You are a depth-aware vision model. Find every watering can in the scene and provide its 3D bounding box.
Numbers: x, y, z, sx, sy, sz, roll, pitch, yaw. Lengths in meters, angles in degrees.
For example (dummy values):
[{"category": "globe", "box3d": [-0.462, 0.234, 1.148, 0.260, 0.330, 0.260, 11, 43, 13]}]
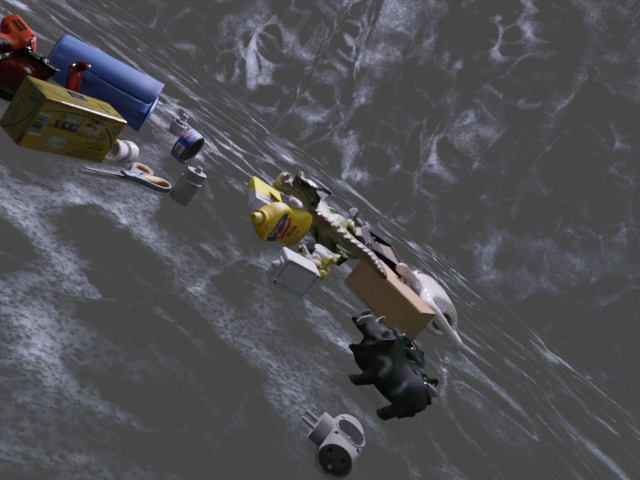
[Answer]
[{"category": "watering can", "box3d": [0.291, 0.154, 1.430, 0.343, 0.103, 0.228, 53, 8, -20]}]

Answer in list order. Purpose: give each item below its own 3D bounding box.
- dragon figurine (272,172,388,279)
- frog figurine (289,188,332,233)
[{"category": "dragon figurine", "box3d": [0.004, -0.064, 1.276, 0.415, 0.123, 0.238, 34, -14, 49]}, {"category": "frog figurine", "box3d": [-0.033, -0.081, 1.546, 0.135, 0.121, 0.163, 37, 45, -43]}]
